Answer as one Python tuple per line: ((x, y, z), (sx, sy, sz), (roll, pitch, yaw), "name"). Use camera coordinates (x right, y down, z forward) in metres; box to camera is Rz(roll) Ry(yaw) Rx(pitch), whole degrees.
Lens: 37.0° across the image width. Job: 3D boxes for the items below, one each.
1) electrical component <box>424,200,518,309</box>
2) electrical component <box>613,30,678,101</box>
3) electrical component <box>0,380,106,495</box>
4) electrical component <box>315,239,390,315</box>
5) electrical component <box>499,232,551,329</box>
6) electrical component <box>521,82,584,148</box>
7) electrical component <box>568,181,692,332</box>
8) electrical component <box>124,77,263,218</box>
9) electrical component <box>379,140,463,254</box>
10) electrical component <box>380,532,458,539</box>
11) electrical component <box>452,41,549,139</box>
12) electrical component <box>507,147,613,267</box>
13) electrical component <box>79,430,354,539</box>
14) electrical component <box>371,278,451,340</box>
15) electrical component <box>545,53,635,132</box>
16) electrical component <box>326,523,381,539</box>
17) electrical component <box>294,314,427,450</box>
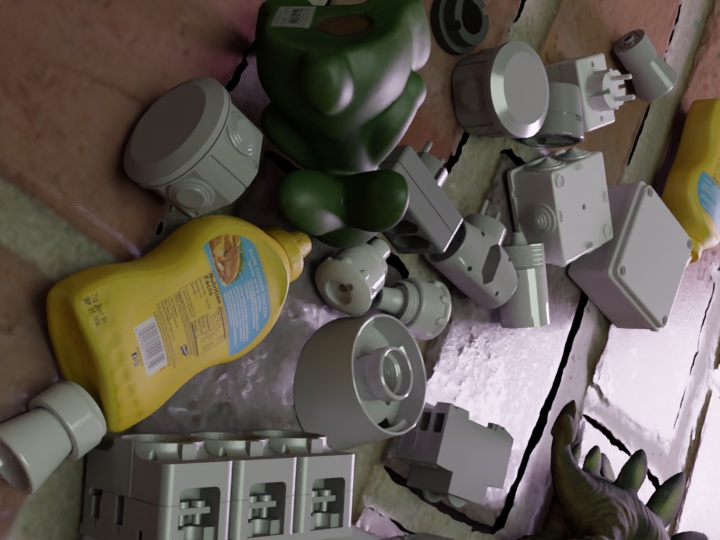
((0.098, -0.020, 0.894), (0.077, 0.043, 0.079), (40, 63, -37), "electrical component")
((0.284, -0.208, 1.078), (0.065, 0.044, 0.044), (48, 59, -28), "electrical component")
((-0.181, 0.095, 0.620), (0.055, 0.045, 0.045), (-38, 115, -38), "electrical component")
((0.000, 0.000, 0.799), (0.062, 0.048, 0.048), (-47, 121, -42), "electrical component")
((0.141, 0.007, 0.935), (0.043, 0.043, 0.081), (-11, 97, -44), "electrical component")
((0.172, -0.138, 0.960), (0.055, 0.055, 0.047), (7, 81, -44), "electrical component")
((0.265, -0.012, 1.047), (0.109, 0.056, 0.108), (42, 62, -36), "electrical component")
((-0.104, -0.076, 0.673), (0.051, 0.080, 0.080), (43, 61, -42), "electrical component")
((0.044, -0.067, 0.838), (0.083, 0.047, 0.075), (50, 57, -32), "electrical component")
((0.047, 0.238, 0.832), (0.095, 0.059, 0.053), (6, 85, -44), "electrical component")
((0.120, -0.150, 0.910), (0.080, 0.051, 0.080), (0, 90, -44), "electrical component")
((0.183, -0.057, 0.970), (0.100, 0.048, 0.099), (-24, 109, -42), "electrical component")
((-0.087, 0.136, 0.680), (0.150, 0.089, 0.061), (6, 85, -44), "electrical component")
((0.036, 0.026, 0.834), (0.062, 0.048, 0.048), (15, 79, -36), "electrical component")
((0.217, -0.163, 0.987), (0.047, 0.077, 0.065), (-23, 105, -42), "electrical component")
((-0.019, 0.196, 0.781), (0.065, 0.044, 0.044), (46, 60, -28), "electrical component")
((0.002, 0.082, 0.803), (0.099, 0.064, 0.099), (21, 62, -47), "electrical component")
